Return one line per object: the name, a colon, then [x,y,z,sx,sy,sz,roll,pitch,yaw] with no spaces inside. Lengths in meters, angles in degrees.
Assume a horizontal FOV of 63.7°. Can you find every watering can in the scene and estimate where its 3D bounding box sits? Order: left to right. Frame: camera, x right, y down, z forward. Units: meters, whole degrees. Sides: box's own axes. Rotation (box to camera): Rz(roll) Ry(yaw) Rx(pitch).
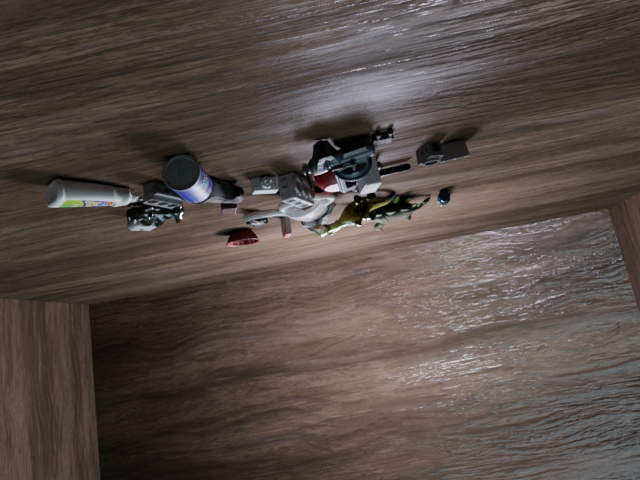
watering can: [-0.100,-0.119,1.954,0.346,0.105,0.223,-14,169,15]

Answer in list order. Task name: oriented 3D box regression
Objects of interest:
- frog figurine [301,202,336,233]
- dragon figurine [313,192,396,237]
frog figurine: [0.006,-0.107,2.121,0.158,0.121,0.140,-24,-163,20]
dragon figurine: [0.130,-0.097,2.129,0.414,0.123,0.239,-20,173,-46]
